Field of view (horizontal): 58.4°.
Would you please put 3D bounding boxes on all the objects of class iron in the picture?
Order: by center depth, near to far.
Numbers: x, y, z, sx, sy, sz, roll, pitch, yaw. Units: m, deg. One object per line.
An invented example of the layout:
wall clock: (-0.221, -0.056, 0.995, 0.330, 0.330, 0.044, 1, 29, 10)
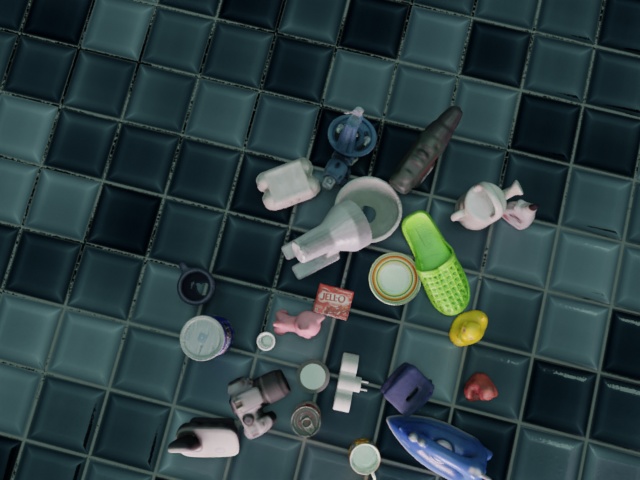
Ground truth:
iron: (0.275, 0.485, 1.326, 0.258, 0.141, 0.119, 26, 84, 4)

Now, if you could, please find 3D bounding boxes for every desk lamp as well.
desk lamp: (0.012, 0.005, 1.352, 0.203, 0.213, 0.118, -29, 83, -3)

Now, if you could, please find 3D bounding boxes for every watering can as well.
watering can: (0.398, -0.092, 1.372, 0.101, 0.194, 0.173, 44, 85, 6)

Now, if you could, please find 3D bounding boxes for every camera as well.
camera: (-0.136, 0.380, 1.362, 0.137, 0.101, 0.143, -26, 83, -3)

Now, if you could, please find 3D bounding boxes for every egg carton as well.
egg carton: (-0.079, -0.139, 1.443, 0.150, 0.069, 0.107, -22, 83, -2)

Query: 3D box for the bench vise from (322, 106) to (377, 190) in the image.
bench vise: (0.073, -0.222, 1.377, 0.121, 0.220, 0.207, 8, 83, 2)

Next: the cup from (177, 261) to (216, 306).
cup: (-0.301, 0.105, 1.401, 0.092, 0.095, 0.118, -35, 84, -4)

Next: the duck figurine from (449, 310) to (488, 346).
duck figurine: (0.366, 0.214, 1.388, 0.104, 0.086, 0.077, -40, 84, -4)

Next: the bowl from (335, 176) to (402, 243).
bowl: (0.118, -0.071, 1.431, 0.167, 0.075, 0.167, 0, 83, 0)

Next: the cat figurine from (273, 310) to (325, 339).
cat figurine: (-0.052, 0.202, 1.375, 0.127, 0.118, 0.067, 2, 83, 1)

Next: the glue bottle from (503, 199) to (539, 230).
glue bottle: (0.490, -0.068, 1.379, 0.078, 0.173, 0.037, 36, 84, 5)

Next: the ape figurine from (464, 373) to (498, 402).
ape figurine: (0.389, 0.359, 1.366, 0.078, 0.092, 0.076, 18, 83, 3)

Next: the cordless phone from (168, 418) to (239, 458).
cordless phone: (-0.265, 0.467, 1.309, 0.147, 0.185, 0.094, -3, 83, 0)

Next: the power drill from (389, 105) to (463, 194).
power drill: (0.247, -0.203, 1.380, 0.075, 0.208, 0.230, 37, 84, 5)

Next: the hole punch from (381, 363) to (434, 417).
hole punch: (0.214, 0.358, 1.368, 0.101, 0.091, 0.109, 43, 85, 5)
